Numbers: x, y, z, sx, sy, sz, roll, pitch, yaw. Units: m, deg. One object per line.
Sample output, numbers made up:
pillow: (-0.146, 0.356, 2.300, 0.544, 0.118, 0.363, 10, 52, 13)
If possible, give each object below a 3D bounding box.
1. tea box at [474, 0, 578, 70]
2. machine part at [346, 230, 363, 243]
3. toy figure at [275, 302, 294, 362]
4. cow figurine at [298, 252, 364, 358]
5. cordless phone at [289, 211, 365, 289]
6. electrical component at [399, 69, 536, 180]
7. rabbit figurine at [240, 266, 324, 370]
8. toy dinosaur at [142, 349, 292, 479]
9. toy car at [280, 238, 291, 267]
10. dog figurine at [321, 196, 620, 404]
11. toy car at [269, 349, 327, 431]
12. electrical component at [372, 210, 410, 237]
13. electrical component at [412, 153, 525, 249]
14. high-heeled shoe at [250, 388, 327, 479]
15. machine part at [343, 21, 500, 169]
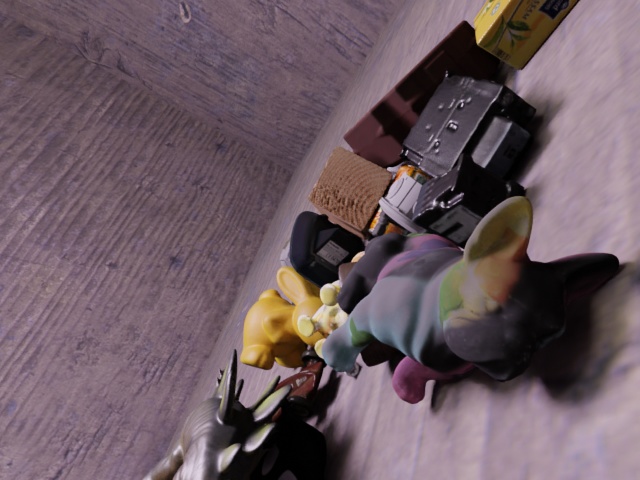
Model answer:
tea box: (0.260, -0.300, 0.631, 0.169, 0.068, 0.098, -54, 12, 37)
machine part: (0.015, 0.051, 0.983, 0.179, 0.056, 0.179, -58, 11, 18)
toy figure: (-0.048, 0.163, 1.002, 0.064, 0.058, 0.154, -47, 12, 39)
cow figurine: (0.047, 0.074, 0.708, 0.098, 0.068, 0.167, -25, -24, -54)
cordless phone: (-0.003, -0.002, 0.830, 0.088, 0.146, 0.184, -50, 38, 8)
electrical component: (0.157, -0.110, 0.567, 0.114, 0.058, 0.134, -62, 32, 13)
rabbit figurine: (-0.030, 0.129, 0.853, 0.173, 0.122, 0.162, -13, 63, 49)
toy dinosaur: (-0.117, 0.234, 0.624, 0.198, 0.105, 0.471, -59, 13, -12)
toy car: (-0.028, 0.034, 1.119, 0.161, 0.103, 0.109, -65, 11, -6)
dog figurine: (0.107, 0.033, 0.416, 0.219, 0.108, 0.191, -46, 16, 46)
toy car: (-0.043, 0.227, 0.777, 0.089, 0.053, 0.202, -66, 3, -39)
electrical component: (0.110, -0.037, 0.698, 0.094, 0.063, 0.021, -62, 9, -3)
electrical component: (0.132, -0.025, 0.528, 0.048, 0.075, 0.119, -68, 8, -28)
high-heeled shoe: (-0.049, 0.299, 0.668, 0.145, 0.086, 0.248, -118, 35, -46)
machine part: (0.141, -0.194, 0.759, 0.201, 0.087, 0.201, -46, 8, -12)
